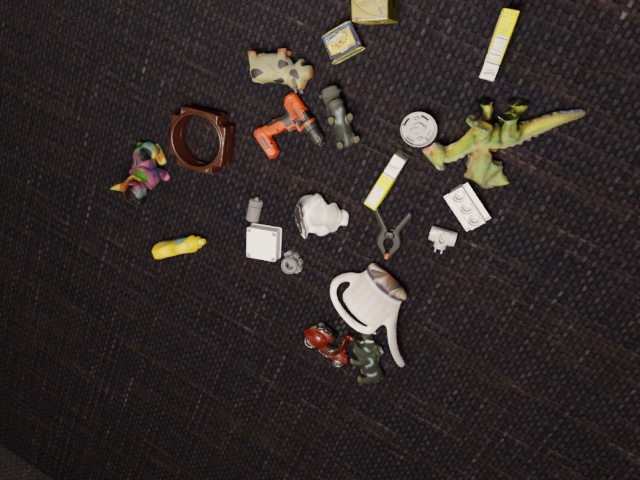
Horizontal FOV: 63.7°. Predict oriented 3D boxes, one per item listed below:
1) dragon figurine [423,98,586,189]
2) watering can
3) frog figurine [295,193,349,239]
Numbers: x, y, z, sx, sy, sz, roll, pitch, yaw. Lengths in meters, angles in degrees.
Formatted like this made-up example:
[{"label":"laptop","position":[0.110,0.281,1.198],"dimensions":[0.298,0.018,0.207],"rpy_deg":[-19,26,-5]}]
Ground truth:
[{"label":"dragon figurine","position":[0.493,-0.253,1.412],"dimensions":[0.410,0.125,0.237],"rpy_deg":[3,127,3]},{"label":"watering can","position":[0.190,0.221,1.631],"dimensions":[0.349,0.105,0.221],"rpy_deg":[43,114,8]},{"label":"frog figurine","position":[0.005,-0.082,1.624],"dimensions":[0.160,0.123,0.137],"rpy_deg":[-14,96,-15]}]
